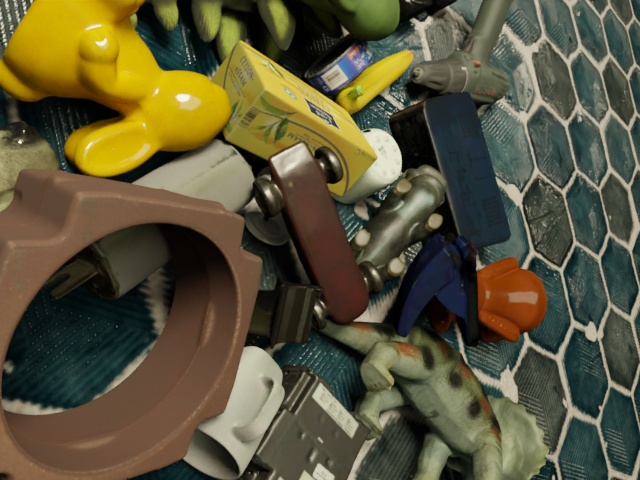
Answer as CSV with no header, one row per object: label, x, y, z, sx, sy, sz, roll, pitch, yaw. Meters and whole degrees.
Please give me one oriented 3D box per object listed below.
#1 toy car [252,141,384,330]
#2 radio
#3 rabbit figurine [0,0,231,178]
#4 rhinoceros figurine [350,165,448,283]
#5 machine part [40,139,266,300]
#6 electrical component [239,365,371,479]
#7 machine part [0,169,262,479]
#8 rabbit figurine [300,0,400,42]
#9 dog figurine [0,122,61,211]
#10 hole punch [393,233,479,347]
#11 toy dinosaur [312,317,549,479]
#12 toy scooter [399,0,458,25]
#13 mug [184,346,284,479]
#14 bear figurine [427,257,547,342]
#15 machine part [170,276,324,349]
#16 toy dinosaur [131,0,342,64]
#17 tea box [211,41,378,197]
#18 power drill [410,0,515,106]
toy car,-0.001,-0.002,0.545,0.089,0.053,0.201,-30,115,-15
radio,0.190,-0.093,0.783,0.131,0.073,0.229,-16,90,-40
rabbit figurine,-0.158,-0.127,0.445,0.173,0.122,0.162,30,85,-33
rhinoceros figurine,0.100,-0.021,0.669,0.073,0.112,0.190,39,68,4
machine part,-0.141,-0.024,0.487,0.243,0.079,0.079,-43,108,-37
electrical component,-0.024,0.213,0.546,0.114,0.058,0.134,51,54,-17
machine part,-0.146,0.060,0.373,0.201,0.087,0.201,6,102,-53
rabbit figurine,0.047,-0.290,0.561,0.159,0.121,0.170,-33,129,-33
dog figurine,-0.253,0.013,0.365,0.190,0.121,0.172,-21,106,-49
hole punch,0.131,0.052,0.614,0.142,0.092,0.115,-38,129,-77
toy dinosaur,0.137,0.186,0.655,0.404,0.131,0.192,55,35,-5
toy scooter,0.137,-0.405,0.804,0.184,0.075,0.135,-37,105,-42
mug,-0.075,0.147,0.492,0.080,0.109,0.107,47,42,-14
bear figurine,0.214,0.084,0.755,0.196,0.132,0.120,4,76,-21
machine part,-0.071,0.066,0.510,0.139,0.084,0.039,9,32,-14
toy dinosaur,-0.071,-0.298,0.589,0.471,0.105,0.198,-26,102,-29
tea box,-0.028,-0.123,0.572,0.169,0.068,0.098,22,31,-45
power drill,0.238,-0.312,0.828,0.232,0.086,0.207,5,99,-46
